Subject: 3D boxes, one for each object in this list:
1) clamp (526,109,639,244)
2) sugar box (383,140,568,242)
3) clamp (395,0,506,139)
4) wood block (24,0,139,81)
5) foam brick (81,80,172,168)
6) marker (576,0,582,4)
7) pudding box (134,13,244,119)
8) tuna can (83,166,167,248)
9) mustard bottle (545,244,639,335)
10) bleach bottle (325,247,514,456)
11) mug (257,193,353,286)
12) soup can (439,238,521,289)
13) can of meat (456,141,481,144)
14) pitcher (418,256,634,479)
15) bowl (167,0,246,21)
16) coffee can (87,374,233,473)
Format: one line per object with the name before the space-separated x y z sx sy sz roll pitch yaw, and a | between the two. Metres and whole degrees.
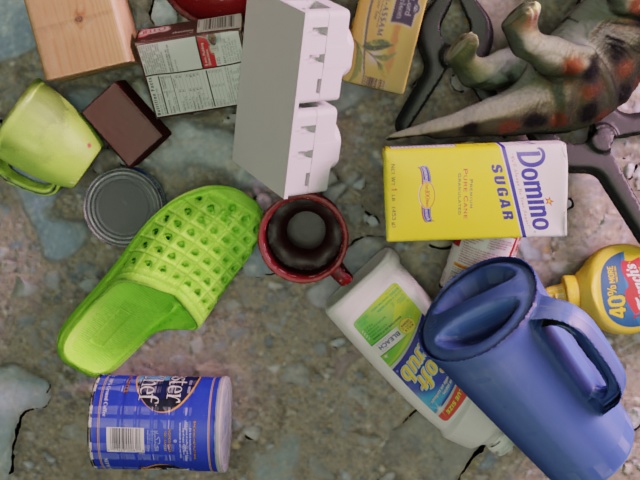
clamp | 0.301 -0.110 1.111 0.210 0.036 0.164 32 86 4
sugar box | 0.150 -0.048 1.040 0.176 0.048 0.093 -2 100 4
clamp | 0.149 -0.183 1.109 0.120 0.039 0.171 9 99 0
wood block | -0.254 -0.273 1.086 0.091 0.090 0.206 -13 98 3
foam brick | -0.204 -0.123 1.125 0.051 0.053 0.078 -40 94 8
marker | 0.266 -0.222 1.108 0.020 0.020 0.121 22 99 -1
pudding box | -0.127 -0.179 1.105 0.113 0.039 0.090 -7 126 5
tuna can | -0.209 -0.036 1.149 0.086 0.033 0.086 0 99 2
mustard bottle | 0.334 0.050 1.128 0.191 0.058 0.096 -6 89 4
bleach bottle | 0.124 0.131 1.148 0.102 0.068 0.251 -43 97 6
mug | -0.007 0.001 1.122 0.117 0.081 0.093 45 98 -4
soup can | 0.172 0.012 1.124 0.068 0.068 0.102 17 100 -1
can of meat | 0.180 -0.068 1.103 0.102 0.084 0.057 13 99 0
pitcher | 0.223 0.140 1.067 0.145 0.149 0.242 -38 117 7
bowl | -0.101 -0.296 1.087 0.162 0.055 0.162 1 100 8
coffee can | -0.169 0.197 1.148 0.140 0.103 0.103 1 99 2
